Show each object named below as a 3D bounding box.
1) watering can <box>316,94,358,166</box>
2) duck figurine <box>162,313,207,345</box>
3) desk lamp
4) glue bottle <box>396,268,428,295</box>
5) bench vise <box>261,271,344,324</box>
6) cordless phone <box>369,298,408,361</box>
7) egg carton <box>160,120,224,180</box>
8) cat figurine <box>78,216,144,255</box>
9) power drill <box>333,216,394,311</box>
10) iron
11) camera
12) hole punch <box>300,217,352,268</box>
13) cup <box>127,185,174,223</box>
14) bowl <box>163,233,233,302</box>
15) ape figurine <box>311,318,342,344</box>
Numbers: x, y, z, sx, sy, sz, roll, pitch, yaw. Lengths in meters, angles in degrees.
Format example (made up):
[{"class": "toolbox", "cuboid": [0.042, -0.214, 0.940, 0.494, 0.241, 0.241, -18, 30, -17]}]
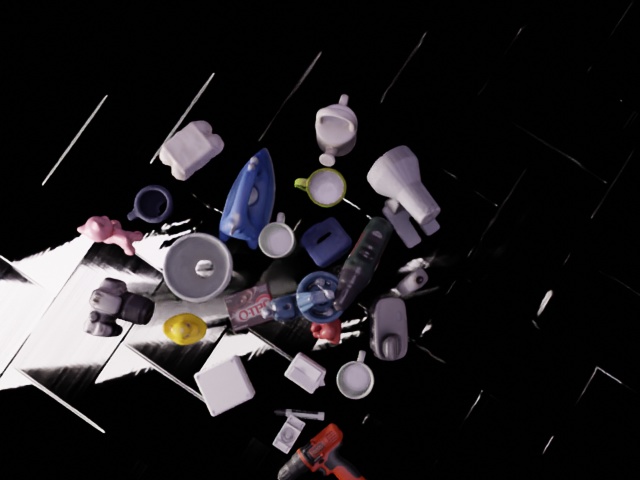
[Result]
[{"class": "watering can", "cuboid": [0.040, -0.262, 1.360, 0.101, 0.194, 0.173, -7, 84, 1]}, {"class": "duck figurine", "cuboid": [-0.330, 0.215, 1.373, 0.104, 0.086, 0.077, 4, 84, 2]}, {"class": "desk lamp", "cuboid": [0.204, -0.099, 1.329, 0.118, 0.213, 0.203, -35, 84, -2]}, {"class": "glue bottle", "cuboid": [0.221, 0.096, 1.329, 0.078, 0.173, 0.037, -39, 84, -2]}, {"class": "bench vise", "cuboid": [-0.027, 0.151, 1.305, 0.207, 0.220, 0.121, -33, 84, -2]}, {"class": "cordless phone", "cuboid": [0.163, 0.206, 1.313, 0.094, 0.185, 0.148, -4, 84, 1]}, {"class": "egg carton", "cuboid": [-0.319, -0.225, 1.426, 0.150, 0.069, 0.107, -40, 85, -3]}, {"class": "cat figurine", "cuboid": [-0.509, -0.017, 1.385, 0.127, 0.118, 0.067, 23, 85, 4]}, {"class": "power drill", "cuboid": [0.094, 0.060, 1.318, 0.075, 0.208, 0.230, 27, 85, 4]}, {"class": "iron", "cuboid": [-0.172, -0.115, 1.375, 0.118, 0.141, 0.258, 13, 85, 3]}, {"class": "camera", "cuboid": [-0.479, 0.173, 1.373, 0.136, 0.101, 0.143, 17, 85, 3]}, {"class": "hole punch", "cuboid": [0.013, 0.005, 1.384, 0.108, 0.091, 0.101, -37, 84, -2]}, {"class": "cup", "cuboid": [-0.405, -0.075, 1.400, 0.118, 0.095, 0.091, -29, 84, -2]}, {"class": "bowl", "cuboid": [-0.290, 0.068, 1.393, 0.167, 0.075, 0.167, 0, 84, 1]}, {"class": "ape figurine", "cuboid": [0.020, 0.216, 1.362, 0.076, 0.092, 0.078, -41, 84, -3]}]
